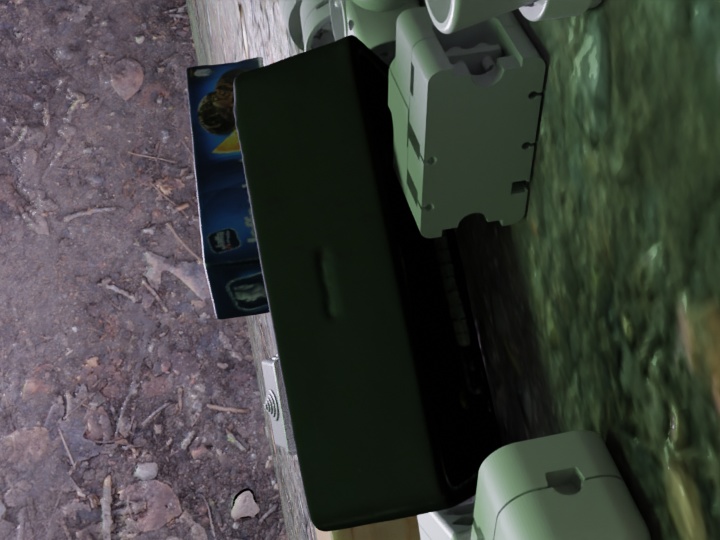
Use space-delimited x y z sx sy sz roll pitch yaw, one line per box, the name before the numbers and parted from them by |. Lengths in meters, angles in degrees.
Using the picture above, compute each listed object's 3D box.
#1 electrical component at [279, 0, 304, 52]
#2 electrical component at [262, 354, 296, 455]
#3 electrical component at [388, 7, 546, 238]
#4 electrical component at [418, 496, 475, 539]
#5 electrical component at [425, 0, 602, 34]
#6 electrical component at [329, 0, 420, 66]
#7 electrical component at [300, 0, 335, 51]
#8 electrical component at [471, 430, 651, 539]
electrical component | -0.027 -0.209 0.735 0.073 0.052 0.138 -112 16 -50
electrical component | -0.040 0.117 1.003 0.048 0.100 0.099 178 82 -67
electrical component | 0.044 -0.068 0.472 0.089 0.050 0.055 90 166 -45
electrical component | 0.066 0.161 0.578 0.083 0.047 0.075 -160 61 -79
electrical component | 0.052 -0.107 0.369 0.045 0.055 0.045 170 90 -80
electrical component | 0.010 -0.156 0.600 0.079 0.044 0.077 98 159 -62
electrical component | -0.011 -0.156 0.695 0.055 0.055 0.047 90 170 -45
electrical component | 0.080 0.119 0.437 0.059 0.054 0.095 -109 14 -45
